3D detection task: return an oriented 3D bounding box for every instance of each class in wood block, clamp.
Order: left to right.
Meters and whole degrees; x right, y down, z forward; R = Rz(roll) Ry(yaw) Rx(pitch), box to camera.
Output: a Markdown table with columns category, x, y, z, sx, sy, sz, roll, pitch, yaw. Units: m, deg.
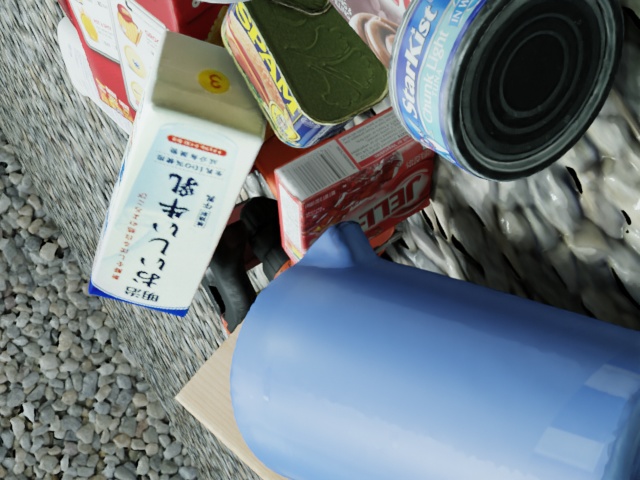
| category | x | y | z | sx | sy | sz | roll | pitch | yaw |
| --- | --- | --- | --- | --- | --- | --- | --- | --- | --- |
| clamp | -0.089 | 0.008 | 0.884 | 0.120 | 0.039 | 0.171 | 55 | 160 | 34 |
| wood block | 0.002 | 0.153 | 0.804 | 0.206 | 0.091 | 0.090 | 41 | 177 | 7 |

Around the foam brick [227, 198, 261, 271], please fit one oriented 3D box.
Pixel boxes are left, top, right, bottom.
| category | x | y | z | sx | sy | sz | roll | pitch | yaw |
| --- | --- | --- | --- | --- | --- | --- | --- | --- | --- |
| foam brick | -0.079 | 0.002 | 0.979 | 0.053 | 0.051 | 0.078 | 59 | 163 | 5 |

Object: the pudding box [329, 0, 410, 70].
| category | x | y | z | sx | sy | sz | roll | pitch | yaw |
| --- | --- | --- | --- | --- | --- | --- | --- | --- | --- |
| pudding box | 0.045 | -0.112 | 0.462 | 0.113 | 0.039 | 0.090 | 52 | 160 | 26 |

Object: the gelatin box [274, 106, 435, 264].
| category | x | y | z | sx | sy | sz | roll | pitch | yaw |
| --- | --- | --- | --- | --- | --- | --- | --- | --- | --- |
| gelatin box | 0.021 | -0.027 | 0.580 | 0.030 | 0.089 | 0.073 | 52 | 162 | 28 |

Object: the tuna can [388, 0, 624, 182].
| category | x | y | z | sx | sy | sz | roll | pitch | yaw |
| --- | --- | --- | --- | --- | --- | --- | --- | --- | --- |
| tuna can | 0.069 | -0.065 | 0.389 | 0.034 | 0.086 | 0.086 | 41 | 154 | 45 |

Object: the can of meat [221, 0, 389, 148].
| category | x | y | z | sx | sy | sz | roll | pitch | yaw |
| --- | --- | --- | --- | --- | --- | --- | --- | --- | --- |
| can of meat | -0.012 | -0.107 | 0.605 | 0.102 | 0.057 | 0.084 | 61 | 166 | 0 |

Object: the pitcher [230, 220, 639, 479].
| category | x | y | z | sx | sy | sz | roll | pitch | yaw |
| --- | --- | --- | --- | --- | --- | --- | --- | --- | --- |
| pitcher | 0.075 | 0.093 | 0.503 | 0.149 | 0.145 | 0.243 | 46 | 161 | -32 |

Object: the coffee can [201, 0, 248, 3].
| category | x | y | z | sx | sy | sz | roll | pitch | yaw |
| --- | --- | --- | --- | --- | --- | --- | --- | --- | --- |
| coffee can | -0.042 | -0.188 | 0.479 | 0.103 | 0.102 | 0.140 | 57 | 163 | 12 |

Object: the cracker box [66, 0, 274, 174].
| category | x | y | z | sx | sy | sz | roll | pitch | yaw |
| --- | --- | --- | --- | --- | --- | --- | --- | --- | --- |
| cracker box | -0.113 | -0.161 | 0.757 | 0.164 | 0.072 | 0.214 | 37 | 152 | 34 |

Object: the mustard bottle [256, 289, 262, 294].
| category | x | y | z | sx | sy | sz | roll | pitch | yaw |
| --- | --- | --- | --- | --- | --- | --- | --- | --- | --- |
| mustard bottle | -0.008 | 0.129 | 0.959 | 0.096 | 0.058 | 0.191 | -22 | 96 | 55 |

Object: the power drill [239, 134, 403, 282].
| category | x | y | z | sx | sy | sz | roll | pitch | yaw |
| --- | --- | --- | --- | --- | --- | --- | --- | --- | --- |
| power drill | -0.005 | 0.001 | 0.761 | 0.184 | 0.057 | 0.188 | 50 | 163 | 25 |

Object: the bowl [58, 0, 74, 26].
| category | x | y | z | sx | sy | sz | roll | pitch | yaw |
| --- | --- | --- | --- | --- | --- | --- | --- | --- | --- |
| bowl | -0.204 | -0.250 | 0.925 | 0.162 | 0.055 | 0.162 | 52 | 161 | 25 |

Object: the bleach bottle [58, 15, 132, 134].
| category | x | y | z | sx | sy | sz | roll | pitch | yaw |
| --- | --- | --- | --- | --- | --- | --- | --- | --- | --- |
| bleach bottle | -0.153 | -0.121 | 0.980 | 0.251 | 0.068 | 0.102 | 45 | 159 | 35 |
